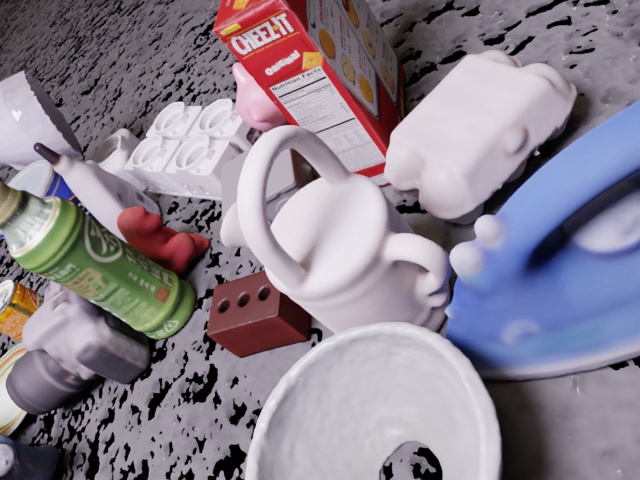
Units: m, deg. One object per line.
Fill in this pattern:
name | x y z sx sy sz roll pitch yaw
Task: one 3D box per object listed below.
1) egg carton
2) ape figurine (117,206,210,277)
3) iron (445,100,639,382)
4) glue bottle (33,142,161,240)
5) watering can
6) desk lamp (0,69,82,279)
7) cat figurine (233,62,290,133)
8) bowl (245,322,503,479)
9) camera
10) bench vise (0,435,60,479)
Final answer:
egg carton | 0.128 -0.085 0.469 0.150 0.070 0.107 -46 42 -1
ape figurine | -0.180 -0.003 0.626 0.076 0.092 0.077 -44 42 1
iron | 0.160 -0.009 0.331 0.258 0.142 0.118 -34 44 12
glue bottle | -0.258 -0.058 0.669 0.037 0.174 0.078 -33 44 13
watering can | 0.003 0.003 0.404 0.172 0.195 0.101 -16 50 28
desk lamp | -0.380 -0.086 0.755 0.203 0.214 0.117 -42 42 3
cat figurine | -0.043 -0.160 0.623 0.067 0.118 0.128 2 60 39
bowl | 0.040 0.141 0.357 0.167 0.075 0.167 -20 48 24
camera | -0.268 0.105 0.605 0.137 0.101 0.142 -40 43 5
bench vise | -0.372 0.193 0.527 0.207 0.220 0.121 -31 44 15
